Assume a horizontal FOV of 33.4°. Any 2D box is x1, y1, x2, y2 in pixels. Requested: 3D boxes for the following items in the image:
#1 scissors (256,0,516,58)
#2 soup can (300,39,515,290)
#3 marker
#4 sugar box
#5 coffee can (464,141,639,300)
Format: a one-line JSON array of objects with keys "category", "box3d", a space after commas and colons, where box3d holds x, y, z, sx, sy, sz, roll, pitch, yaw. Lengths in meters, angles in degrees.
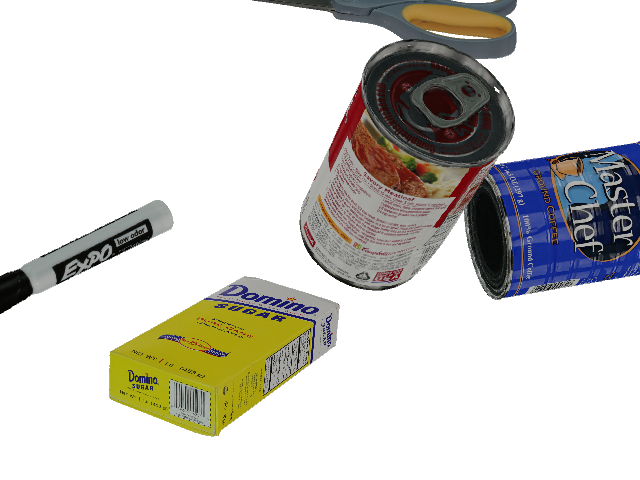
[{"category": "scissors", "box3d": [0.034, -0.153, 0.668, 0.202, 0.016, 0.096, 20, 44, 25]}, {"category": "soup can", "box3d": [0.036, -0.031, 0.481, 0.068, 0.068, 0.102, 0, -33, -20]}, {"category": "marker", "box3d": [-0.133, 0.009, 0.581, 0.120, 0.020, 0.020, -29, 18, -35]}, {"category": "sugar box", "box3d": [-0.067, 0.080, 0.801, 0.093, 0.048, 0.175, 16, 26, 25]}, {"category": "coffee can", "box3d": [0.191, -0.016, 0.811, 0.140, 0.103, 0.103, -9, 1, -8]}]
